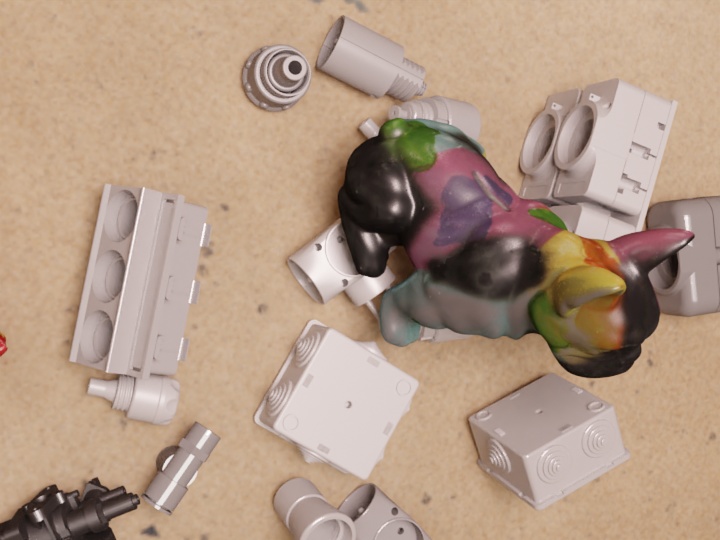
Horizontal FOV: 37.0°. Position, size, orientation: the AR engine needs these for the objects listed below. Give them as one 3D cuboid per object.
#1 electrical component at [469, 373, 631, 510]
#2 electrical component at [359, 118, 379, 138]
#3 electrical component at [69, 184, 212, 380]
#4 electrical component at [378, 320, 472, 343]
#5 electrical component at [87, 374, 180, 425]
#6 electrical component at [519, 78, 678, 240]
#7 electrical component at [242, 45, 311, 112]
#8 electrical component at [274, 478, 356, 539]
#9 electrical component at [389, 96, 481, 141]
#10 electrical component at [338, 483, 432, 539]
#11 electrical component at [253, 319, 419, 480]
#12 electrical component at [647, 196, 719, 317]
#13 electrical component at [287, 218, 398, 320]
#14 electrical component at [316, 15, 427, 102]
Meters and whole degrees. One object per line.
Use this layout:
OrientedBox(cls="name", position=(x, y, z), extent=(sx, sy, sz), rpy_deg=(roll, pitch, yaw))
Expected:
OrientedBox(cls="electrical component", position=(0.142, 0.127, 0.824), extent=(0.100, 0.100, 0.048), rpy_deg=(-25, 112, -17))
OrientedBox(cls="electrical component", position=(0.023, -0.088, 0.808), extent=(0.035, 0.035, 0.061), rpy_deg=(-46, 103, -13))
OrientedBox(cls="electrical component", position=(-0.147, 0.009, 0.731), extent=(0.063, 0.079, 0.121), rpy_deg=(13, 87, -48))
OrientedBox(cls="electrical component", position=(0.052, 0.036, 0.819), extent=(0.078, 0.040, 0.040), rpy_deg=(-7, 94, -19))
OrientedBox(cls="electrical component", position=(-0.158, 0.086, 0.748), extent=(0.061, 0.035, 0.035), rpy_deg=(14, 87, -16))
OrientedBox(cls="electrical component", position=(0.162, -0.045, 0.821), extent=(0.060, 0.105, 0.186), rpy_deg=(19, 85, -19))
OrientedBox(cls="electrical component", position=(-0.055, -0.139, 0.764), extent=(0.048, 0.062, 0.048), rpy_deg=(-1, 92, -20))
OrientedBox(cls="electrical component", position=(-0.036, 0.179, 0.777), extent=(0.044, 0.065, 0.044), rpy_deg=(-10, 113, -24))
OrientedBox(cls="electrical component", position=(0.055, -0.111, 0.806), extent=(0.078, 0.040, 0.040), rpy_deg=(6, 90, -38))
OrientedBox(cls="electrical component", position=(0.010, 0.215, 0.806), extent=(0.079, 0.044, 0.077), rpy_deg=(-47, 105, -12))
OrientedBox(cls="electrical component", position=(-0.016, 0.096, 0.791), extent=(0.100, 0.048, 0.099), rpy_deg=(33, 81, -18))
OrientedBox(cls="electrical component", position=(0.273, -0.011, 0.889), extent=(0.059, 0.054, 0.095), rpy_deg=(-7, 94, -19))
OrientedBox(cls="electrical component", position=(0.000, 0.000, 0.795), extent=(0.077, 0.044, 0.079), rpy_deg=(-38, 97, -15))
OrientedBox(cls="electrical component", position=(0.013, -0.151, 0.798), extent=(0.081, 0.043, 0.043), rpy_deg=(24, 84, -19))
